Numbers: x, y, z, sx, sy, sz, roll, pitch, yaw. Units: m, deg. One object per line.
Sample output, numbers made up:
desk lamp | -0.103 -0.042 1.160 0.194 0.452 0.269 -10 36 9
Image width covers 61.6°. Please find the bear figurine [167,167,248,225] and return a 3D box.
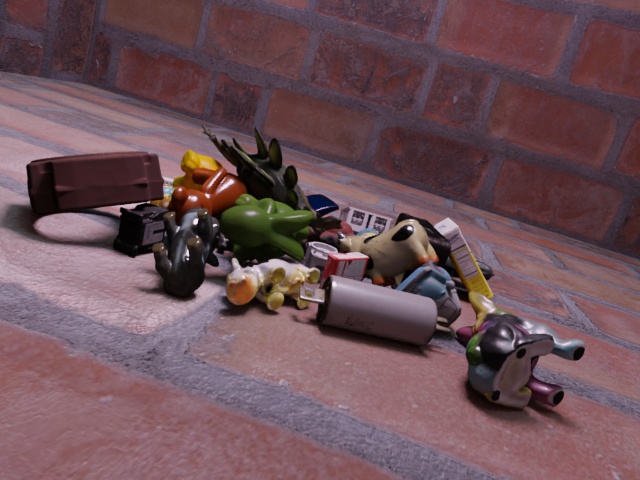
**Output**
bear figurine | -0.226 -0.062 0.994 0.132 0.120 0.196 4 22 32

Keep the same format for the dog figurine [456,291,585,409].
dog figurine | 0.258 0.150 0.800 0.191 0.108 0.219 8 12 -23

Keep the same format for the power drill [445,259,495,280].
power drill | 0.305 0.040 1.322 0.232 0.085 0.207 13 19 11

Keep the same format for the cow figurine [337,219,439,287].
cow figurine | 0.110 0.023 1.003 0.085 0.195 0.127 7 60 -54

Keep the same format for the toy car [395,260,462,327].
toy car | 0.191 0.105 0.925 0.103 0.109 0.161 50 13 20

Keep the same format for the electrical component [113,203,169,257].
electrical component | -0.284 -0.020 0.890 0.048 0.074 0.119 20 11 16

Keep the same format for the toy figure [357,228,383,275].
toy figure | 0.113 0.022 1.169 0.089 0.082 0.180 19 11 2

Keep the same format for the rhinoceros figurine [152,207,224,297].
rhinoceros figurine | -0.190 0.010 0.814 0.073 0.111 0.190 -11 29 5

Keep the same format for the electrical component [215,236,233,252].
electrical component | -0.168 0.006 1.023 0.063 0.021 0.094 14 14 -11

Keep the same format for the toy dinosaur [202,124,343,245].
toy dinosaur | -0.113 -0.124 1.086 0.105 0.198 0.472 -36 40 -22

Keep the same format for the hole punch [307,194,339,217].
hole punch | -0.024 -0.064 1.329 0.116 0.092 0.142 4 21 -29

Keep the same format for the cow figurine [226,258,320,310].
cow figurine | -0.088 0.059 0.814 0.098 0.068 0.167 21 10 41

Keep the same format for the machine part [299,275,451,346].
machine part | 0.085 0.107 0.812 0.243 0.079 0.079 14 14 -12

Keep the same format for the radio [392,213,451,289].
radio | 0.195 0.030 1.122 0.073 0.131 0.230 17 14 -7

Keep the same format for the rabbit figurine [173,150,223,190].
rabbit figurine | -0.241 -0.095 1.196 0.162 0.122 0.173 20 26 -35

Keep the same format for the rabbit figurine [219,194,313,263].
rabbit figurine | -0.095 -0.010 0.890 0.159 0.121 0.170 12 2 17

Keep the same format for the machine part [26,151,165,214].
machine part | -0.376 -0.098 0.897 0.201 0.087 0.201 -8 8 -27

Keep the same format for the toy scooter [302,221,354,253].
toy scooter | -0.002 -0.003 1.128 0.184 0.075 0.135 2 16 -19
